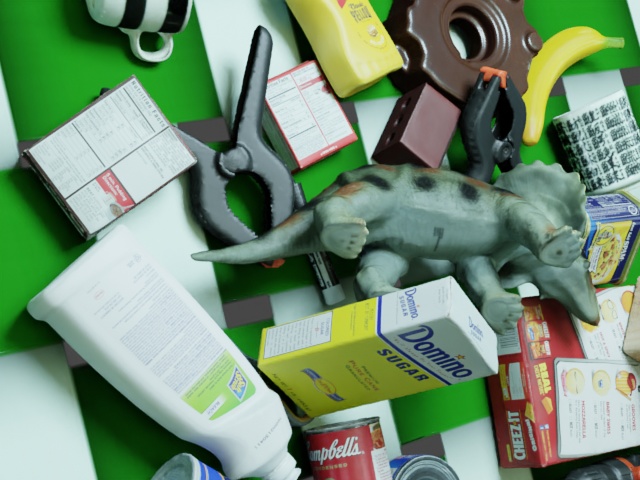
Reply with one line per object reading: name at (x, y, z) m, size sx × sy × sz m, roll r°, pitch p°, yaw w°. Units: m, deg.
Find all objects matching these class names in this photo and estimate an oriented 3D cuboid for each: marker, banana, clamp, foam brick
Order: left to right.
clamp at (-0.090, -0.069, 0.935) m, size 0.164 × 0.036 × 0.210 m, roll -19°, pitch 94°, yaw -18°
marker at (-0.006, 0.001, 0.984) m, size 0.020 × 0.020 × 0.121 m, roll -22°, pitch 90°, yaw -33°
foam brick at (0.095, -0.103, 1.049) m, size 0.051 × 0.053 × 0.078 m, roll 35°, pitch 62°, yaw -20°
clamp at (0.182, -0.089, 1.073) m, size 0.120 × 0.039 × 0.171 m, roll -15°, pitch 119°, yaw -41°
banana at (0.253, -0.178, 1.157) m, size 0.197 × 0.070 × 0.037 m, roll -47°, pitch 144°, yaw -25°

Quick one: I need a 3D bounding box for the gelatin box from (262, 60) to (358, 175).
gelatin box at (-0.017, -0.115, 0.998) m, size 0.073 × 0.030 × 0.089 m, roll -30°, pitch 93°, yaw -32°

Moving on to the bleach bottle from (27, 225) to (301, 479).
bleach bottle at (-0.112, 0.111, 0.858) m, size 0.251 × 0.068 × 0.102 m, roll 49°, pitch 62°, yaw -9°

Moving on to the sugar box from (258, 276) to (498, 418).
sugar box at (0.047, 0.092, 0.877) m, size 0.093 × 0.176 × 0.048 m, roll 49°, pitch 36°, yaw -40°

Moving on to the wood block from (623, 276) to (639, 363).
wood block at (0.405, 0.075, 1.017) m, size 0.090 × 0.207 × 0.090 m, roll 30°, pitch 65°, yaw -25°

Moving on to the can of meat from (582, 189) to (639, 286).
can of meat at (0.282, 0.002, 1.111) m, size 0.083 × 0.057 × 0.102 m, roll -6°, pitch 125°, yaw -29°

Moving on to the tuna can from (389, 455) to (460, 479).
tuna can at (0.091, 0.240, 0.977) m, size 0.086 × 0.034 × 0.086 m, roll 8°, pitch 74°, yaw -29°

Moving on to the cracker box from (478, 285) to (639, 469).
cracker box at (0.269, 0.135, 1.087) m, size 0.213 × 0.072 × 0.164 m, roll -4°, pitch 81°, yaw -32°

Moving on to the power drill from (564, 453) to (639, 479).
power drill at (0.350, 0.220, 1.037) m, size 0.184 × 0.188 × 0.057 m, roll 2°, pitch 68°, yaw -41°

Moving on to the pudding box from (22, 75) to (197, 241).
pudding box at (-0.171, -0.067, 0.874) m, size 0.113 × 0.039 × 0.090 m, roll -38°, pitch 98°, yaw -16°

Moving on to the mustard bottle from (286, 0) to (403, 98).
mustard bottle at (0.005, -0.234, 1.019) m, size 0.096 × 0.058 × 0.191 m, roll -34°, pitch 95°, yaw -52°

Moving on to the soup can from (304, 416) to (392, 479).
soup can at (0.028, 0.210, 0.927) m, size 0.068 × 0.069 × 0.102 m, roll -6°, pitch 82°, yaw -32°

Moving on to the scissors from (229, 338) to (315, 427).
scissors at (-0.089, 0.110, 0.911) m, size 0.201 × 0.016 × 0.096 m, roll 38°, pitch 62°, yaw -18°

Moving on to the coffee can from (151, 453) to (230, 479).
coffee can at (-0.073, 0.246, 0.837) m, size 0.140 × 0.103 × 0.102 m, roll 35°, pitch 63°, yaw -20°
